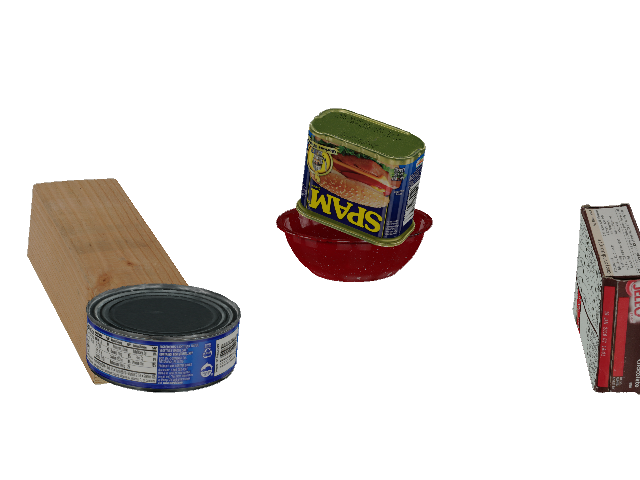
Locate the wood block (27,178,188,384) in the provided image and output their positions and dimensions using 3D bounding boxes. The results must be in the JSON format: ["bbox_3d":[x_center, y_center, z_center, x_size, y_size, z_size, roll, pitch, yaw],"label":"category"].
[{"bbox_3d":[-0.206,0.032,1.024,0.090,0.091,0.206,-6,36,-31],"label":"wood block"}]

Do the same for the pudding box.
[{"bbox_3d":[0.200,0.037,0.732,0.039,0.090,0.113,0,27,4],"label":"pudding box"}]

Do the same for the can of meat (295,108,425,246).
[{"bbox_3d":[0.034,-0.054,0.896,0.102,0.084,0.057,22,36,21],"label":"can of meat"}]

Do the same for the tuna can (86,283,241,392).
[{"bbox_3d":[-0.088,0.054,0.599,0.086,0.034,0.086,5,16,-2],"label":"tuna can"}]

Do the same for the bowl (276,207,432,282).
[{"bbox_3d":[0.035,0.004,1.104,0.162,0.055,0.162,-1,15,0],"label":"bowl"}]
